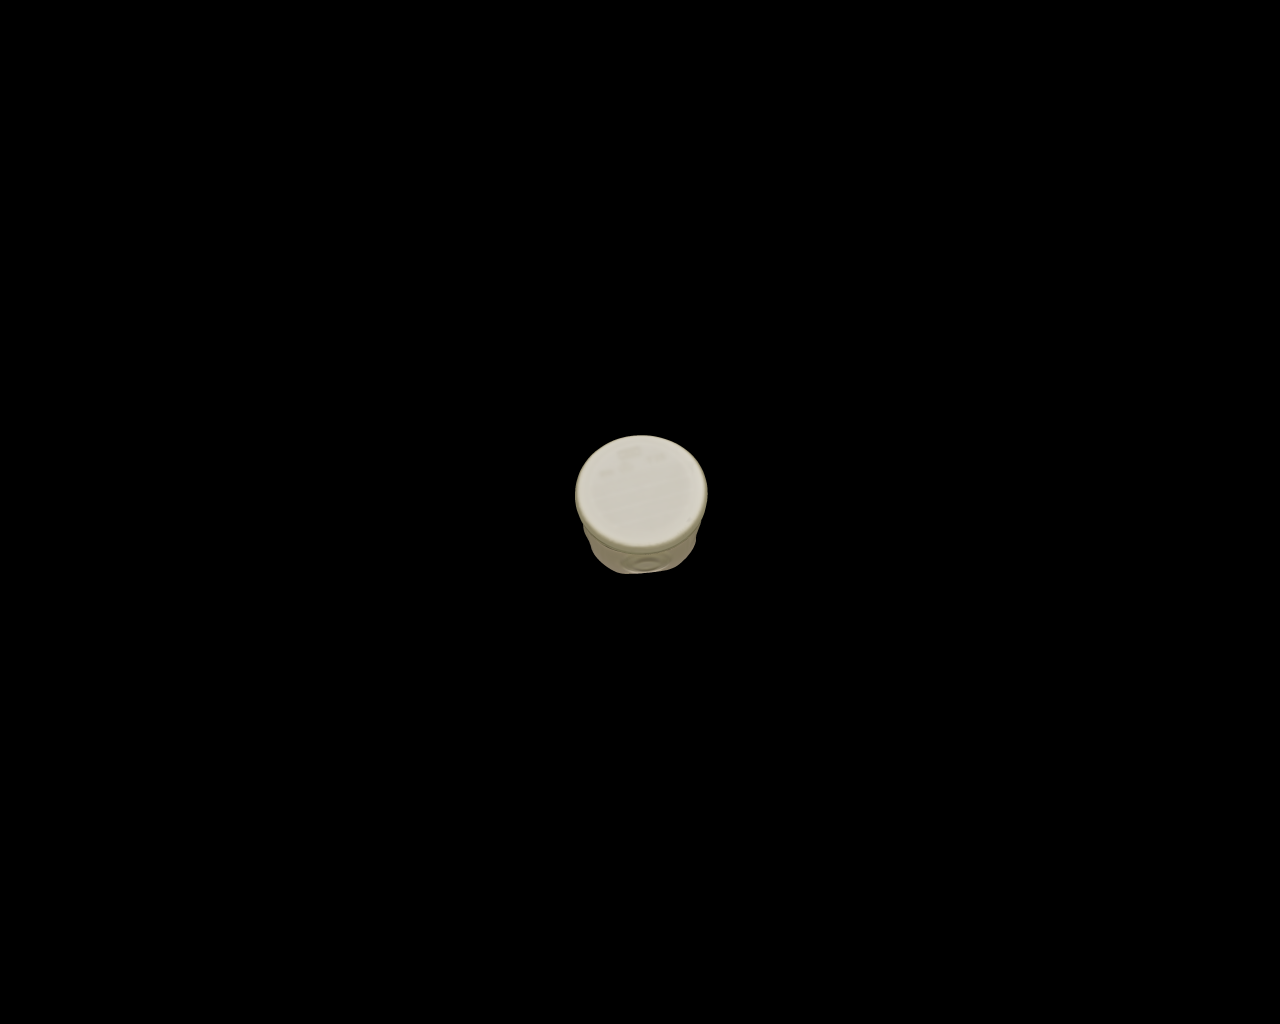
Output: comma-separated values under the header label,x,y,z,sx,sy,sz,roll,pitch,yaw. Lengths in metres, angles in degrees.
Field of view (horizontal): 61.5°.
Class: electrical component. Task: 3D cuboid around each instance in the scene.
label,x,y,z,sx,sy,sz,roll,pitch,yaw
electrical component,0.001,-0.003,0.650,0.080,0.080,0.051,0,-28,0
